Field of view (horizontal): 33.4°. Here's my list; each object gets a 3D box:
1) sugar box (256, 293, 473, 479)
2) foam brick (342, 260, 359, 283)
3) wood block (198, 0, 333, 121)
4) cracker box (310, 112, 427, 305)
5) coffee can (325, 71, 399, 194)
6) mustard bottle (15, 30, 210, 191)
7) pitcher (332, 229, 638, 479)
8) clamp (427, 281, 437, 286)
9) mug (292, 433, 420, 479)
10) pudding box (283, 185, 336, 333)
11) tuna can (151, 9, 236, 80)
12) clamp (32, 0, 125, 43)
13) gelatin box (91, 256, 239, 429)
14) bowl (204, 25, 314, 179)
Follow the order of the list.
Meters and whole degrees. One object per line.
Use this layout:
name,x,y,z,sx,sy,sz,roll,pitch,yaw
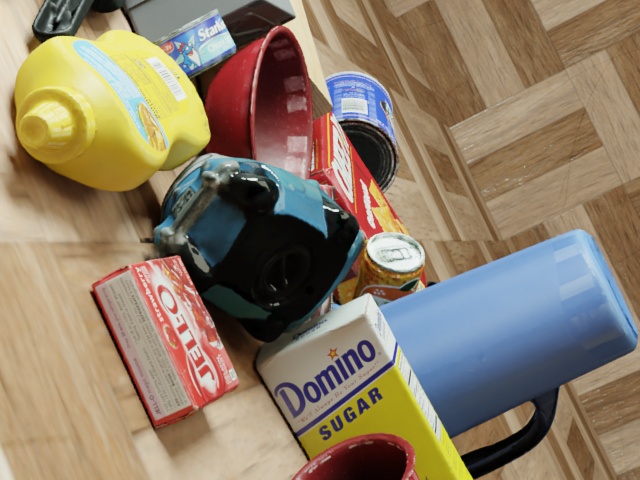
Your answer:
sugar box,0.036,0.136,0.769,0.176,0.093,0.048,59,15,-14
foam brick,-0.006,0.001,0.942,0.078,0.053,0.051,59,15,-21
wood block,-0.065,-0.196,1.003,0.090,0.091,0.206,47,22,-47
cracker box,0.032,-0.015,1.065,0.213,0.072,0.164,56,16,-27
coffee can,0.033,-0.115,1.185,0.102,0.103,0.140,57,16,-25
mustard bottle,-0.127,-0.075,0.627,0.096,0.058,0.191,54,15,-4
pitcher,0.135,0.097,0.886,0.149,0.243,0.145,45,25,-49
clamp,0.122,0.109,1.046,0.120,0.039,0.171,135,-32,-66
mug,0.027,0.191,0.678,0.117,0.093,0.081,-46,117,-42
pudding box,-0.015,0.012,0.831,0.090,0.039,0.113,-8,102,-74
tuna can,-0.103,-0.129,0.757,0.034,0.086,0.086,62,14,-13
clamp,-0.152,-0.217,0.724,0.210,0.036,0.164,-78,174,-78
gelatin box,-0.085,0.055,0.606,0.089,0.030,0.073,64,14,3
bowl,-0.052,-0.091,0.863,0.162,0.055,0.162,1,90,-74
